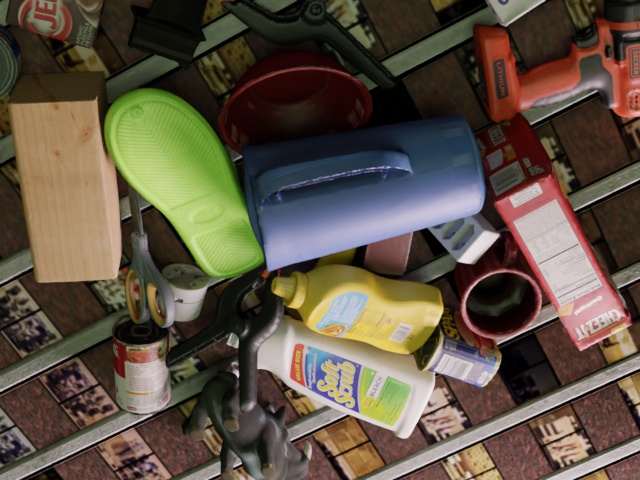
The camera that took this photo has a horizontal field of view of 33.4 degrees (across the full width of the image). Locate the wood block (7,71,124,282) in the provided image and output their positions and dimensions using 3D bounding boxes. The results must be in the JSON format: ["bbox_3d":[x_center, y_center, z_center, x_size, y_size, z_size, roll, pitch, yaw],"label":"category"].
[{"bbox_3d":[-0.268,-0.066,1.142,0.090,0.091,0.206,-2,118,-2],"label":"wood block"}]

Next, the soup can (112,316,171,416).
[{"bbox_3d":[-0.211,0.149,1.271,0.068,0.068,0.102,1,118,-4],"label":"soup can"}]

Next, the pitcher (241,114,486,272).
[{"bbox_3d":[0.043,-0.057,1.102,0.242,0.149,0.145,-13,122,-3],"label":"pitcher"}]

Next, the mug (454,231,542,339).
[{"bbox_3d":[0.204,0.044,1.233,0.093,0.081,0.117,5,117,-6],"label":"mug"}]

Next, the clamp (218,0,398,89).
[{"bbox_3d":[-0.001,-0.234,1.101,0.210,0.036,0.165,-1,120,-4],"label":"clamp"}]

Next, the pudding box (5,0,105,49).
[{"bbox_3d":[-0.259,-0.259,1.071,0.090,0.039,0.114,15,115,-10],"label":"pudding box"}]

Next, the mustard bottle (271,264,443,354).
[{"bbox_3d":[0.036,0.073,1.210,0.191,0.058,0.096,15,135,-20],"label":"mustard bottle"}]

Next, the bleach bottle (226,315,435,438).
[{"bbox_3d":[0.006,0.156,1.292,0.250,0.068,0.103,19,115,-10],"label":"bleach bottle"}]

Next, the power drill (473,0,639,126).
[{"bbox_3d":[0.259,-0.205,1.120,0.187,0.057,0.184,-10,114,3],"label":"power drill"}]

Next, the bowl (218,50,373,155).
[{"bbox_3d":[-0.029,-0.148,1.112,0.162,0.055,0.162,-8,150,-5],"label":"bowl"}]

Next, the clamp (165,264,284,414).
[{"bbox_3d":[-0.103,0.102,1.234,0.120,0.039,0.171,20,82,9],"label":"clamp"}]

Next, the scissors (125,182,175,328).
[{"bbox_3d":[-0.192,0.014,1.200,0.016,0.096,0.202,-19,128,-39],"label":"scissors"}]

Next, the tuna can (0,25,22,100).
[{"bbox_3d":[-0.354,-0.186,1.106,0.086,0.034,0.086,-1,118,-3],"label":"tuna can"}]

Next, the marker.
[{"bbox_3d":[-0.136,0.200,1.329,0.020,0.020,0.121,31,112,-18],"label":"marker"}]

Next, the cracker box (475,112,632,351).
[{"bbox_3d":[0.250,-0.012,1.161,0.072,0.164,0.213,-28,116,13],"label":"cracker box"}]

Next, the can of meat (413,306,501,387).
[{"bbox_3d":[0.158,0.122,1.261,0.083,0.102,0.057,20,115,-16],"label":"can of meat"}]

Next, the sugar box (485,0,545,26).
[{"bbox_3d":[0.172,-0.309,1.044,0.093,0.048,0.176,-33,98,11],"label":"sugar box"}]

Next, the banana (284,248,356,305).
[{"bbox_3d":[0.007,0.010,1.229,0.069,0.037,0.198,18,115,-14],"label":"banana"}]

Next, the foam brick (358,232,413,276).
[{"bbox_3d":[0.076,-0.005,1.216,0.051,0.053,0.078,6,118,-7],"label":"foam brick"}]
